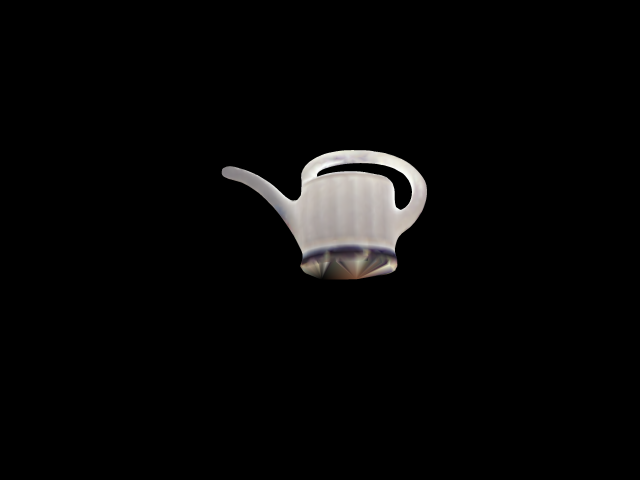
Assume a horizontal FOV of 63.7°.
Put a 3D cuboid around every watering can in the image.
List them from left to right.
[{"bbox_3d":[0.003,-0.043,0.850,0.347,0.228,0.102,-3,-21,7],"label":"watering can"}]
